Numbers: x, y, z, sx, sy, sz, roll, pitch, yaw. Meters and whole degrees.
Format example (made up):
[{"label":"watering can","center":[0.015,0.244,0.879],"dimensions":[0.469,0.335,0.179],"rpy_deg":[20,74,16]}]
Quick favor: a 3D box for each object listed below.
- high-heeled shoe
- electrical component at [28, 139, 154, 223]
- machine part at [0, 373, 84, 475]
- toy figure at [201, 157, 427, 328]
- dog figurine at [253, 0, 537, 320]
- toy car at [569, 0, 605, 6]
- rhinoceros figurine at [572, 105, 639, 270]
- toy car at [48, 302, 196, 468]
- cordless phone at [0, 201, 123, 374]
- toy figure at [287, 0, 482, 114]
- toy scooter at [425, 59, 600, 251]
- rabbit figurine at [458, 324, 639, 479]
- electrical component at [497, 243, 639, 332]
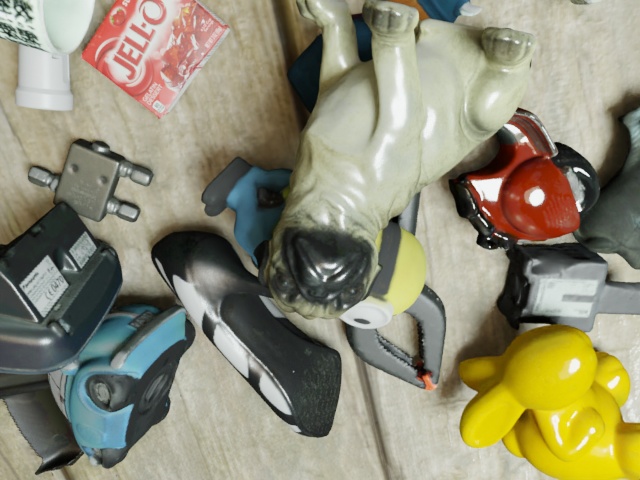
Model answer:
[{"label":"high-heeled shoe","center":[-0.066,0.097,0.498],"dimensions":[0.145,0.086,0.248],"rpy_deg":[12,134,28]},{"label":"electrical component","center":[-0.191,-0.052,0.448],"dimensions":[0.094,0.021,0.063],"rpy_deg":[22,108,-10]},{"label":"machine part","center":[-0.267,0.161,0.521],"dimensions":[0.084,0.039,0.138],"rpy_deg":[-11,110,-4]},{"label":"toy figure","center":[0.000,-0.001,0.419],"dimensions":[0.180,0.082,0.089],"rpy_deg":[36,101,-4]},{"label":"dog figurine","center":[0.050,-0.045,0.351],"dimensions":[0.172,0.121,0.190],"rpy_deg":[1,113,-20]},{"label":"toy car","center":[0.259,-0.238,0.369],"dimensions":[0.202,0.074,0.056],"rpy_deg":[-37,112,11]},{"label":"rhinoceros figurine","center":[0.288,-0.066,0.444],"dimensions":[0.112,0.073,0.190],"rpy_deg":[29,109,-2]},{"label":"toy car","center":[-0.187,0.116,0.481],"dimensions":[0.103,0.109,0.161],"rpy_deg":[29,121,11]},{"label":"cordless phone","center":[-0.263,0.061,0.425],"dimensions":[0.184,0.147,0.088],"rpy_deg":[-25,115,13]},{"label":"toy figure","center":[0.048,-0.152,0.402],"dimensions":[0.154,0.058,0.064],"rpy_deg":[-34,115,5]},{"label":"toy scooter","center":[0.130,-0.058,0.426],"dimensions":[0.135,0.075,0.183],"rpy_deg":[-37,108,-2]},{"label":"rabbit figurine","center":[0.208,0.136,0.492],"dimensions":[0.162,0.122,0.173],"rpy_deg":[-9,135,25]},{"label":"electrical component","center":[0.231,0.042,0.491],"dimensions":[0.119,0.048,0.074],"rpy_deg":[-1,112,-3]}]
